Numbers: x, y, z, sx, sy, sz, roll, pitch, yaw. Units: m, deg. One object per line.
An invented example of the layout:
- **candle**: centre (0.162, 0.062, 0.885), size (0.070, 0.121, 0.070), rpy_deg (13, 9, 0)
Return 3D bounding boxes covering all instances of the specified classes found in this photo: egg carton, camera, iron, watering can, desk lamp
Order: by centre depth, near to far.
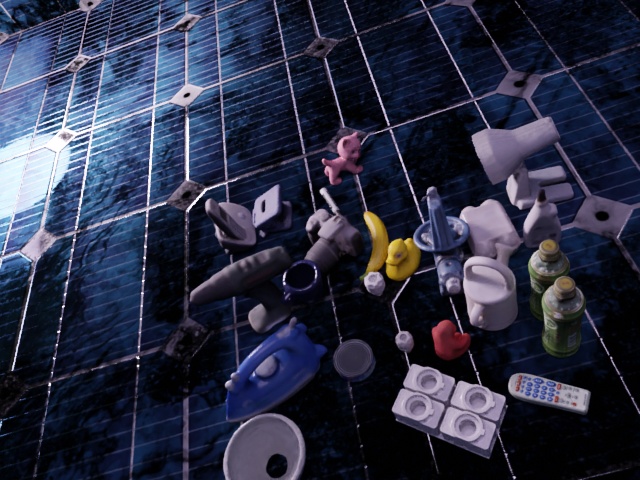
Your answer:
- **watering can**: centre (0.336, 0.085, 1.134), size (0.100, 0.194, 0.173), rpy_deg (-3, 53, 19)
- **iron**: centre (-0.117, 0.270, 1.196), size (0.258, 0.142, 0.118), rpy_deg (-40, 51, -12)
- **desk lamp**: centre (0.451, -0.174, 1.278), size (0.203, 0.214, 0.118), rpy_deg (-13, 51, 11)
- **egg carton**: centre (0.377, -0.021, 1.283), size (0.107, 0.070, 0.150), rpy_deg (-20, 50, 6)
- **camera**: centre (0.013, 0.005, 1.378), size (0.142, 0.101, 0.137), rpy_deg (29, 68, 35)

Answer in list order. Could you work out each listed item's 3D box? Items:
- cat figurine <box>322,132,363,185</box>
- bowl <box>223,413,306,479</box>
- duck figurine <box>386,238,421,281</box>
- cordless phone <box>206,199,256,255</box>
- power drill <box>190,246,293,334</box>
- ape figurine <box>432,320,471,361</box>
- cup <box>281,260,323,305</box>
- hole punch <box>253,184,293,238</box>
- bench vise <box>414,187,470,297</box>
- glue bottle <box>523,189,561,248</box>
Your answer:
- **cat figurine**: centre (0.063, -0.226, 1.526), size (0.128, 0.118, 0.067), rpy_deg (-30, 50, -4)
- **bowl**: centre (-0.097, 0.430, 1.110), size (0.167, 0.075, 0.167), rpy_deg (-10, 51, 13)
- **duck figurine**: centre (0.184, 0.031, 1.304), size (0.077, 0.086, 0.105), rpy_deg (22, 64, 32)
- **cordless phone**: centre (-0.239, -0.063, 1.469), size (0.094, 0.185, 0.147), rpy_deg (-22, 50, 4)
- **power drill**: centre (-0.151, 0.119, 1.281), size (0.230, 0.209, 0.075), rpy_deg (-35, 50, -7)
- **ape figurine**: centre (0.257, 0.194, 1.148), size (0.077, 0.092, 0.076), rpy_deg (32, 70, 36)
- **cup**: centre (-0.037, 0.117, 1.315), size (0.091, 0.095, 0.118), rpy_deg (24, 65, 33)
- **hole punch**: centre (-0.131, -0.077, 1.501), size (0.101, 0.091, 0.108), rpy_deg (-13, 51, 11)
- **bench vise**: centre (0.271, 0.002, 1.206), size (0.121, 0.220, 0.207), rpy_deg (-27, 49, 0)
- **glue bottle**: centre (0.466, -0.048, 1.202), size (0.078, 0.173, 0.037), rpy_deg (-9, 52, 14)
